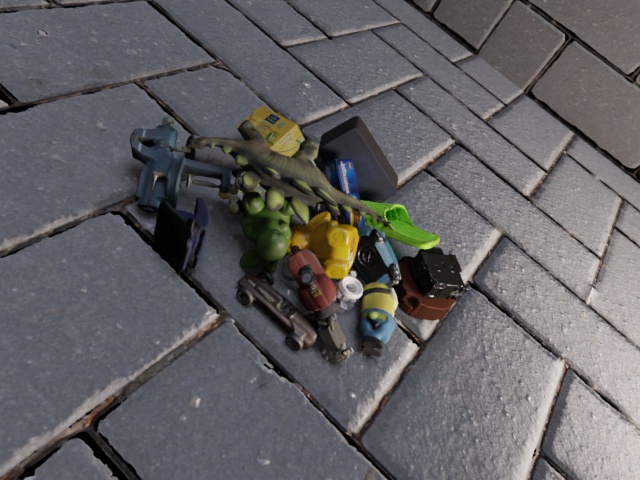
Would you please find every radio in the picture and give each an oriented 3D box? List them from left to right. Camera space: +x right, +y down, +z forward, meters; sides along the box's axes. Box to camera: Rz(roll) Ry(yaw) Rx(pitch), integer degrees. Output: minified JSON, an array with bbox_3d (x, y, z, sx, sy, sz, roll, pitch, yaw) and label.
[{"bbox_3d":[0.102,-0.202,1.437,0.229,0.131,0.073,53,30,-28],"label":"radio"}]

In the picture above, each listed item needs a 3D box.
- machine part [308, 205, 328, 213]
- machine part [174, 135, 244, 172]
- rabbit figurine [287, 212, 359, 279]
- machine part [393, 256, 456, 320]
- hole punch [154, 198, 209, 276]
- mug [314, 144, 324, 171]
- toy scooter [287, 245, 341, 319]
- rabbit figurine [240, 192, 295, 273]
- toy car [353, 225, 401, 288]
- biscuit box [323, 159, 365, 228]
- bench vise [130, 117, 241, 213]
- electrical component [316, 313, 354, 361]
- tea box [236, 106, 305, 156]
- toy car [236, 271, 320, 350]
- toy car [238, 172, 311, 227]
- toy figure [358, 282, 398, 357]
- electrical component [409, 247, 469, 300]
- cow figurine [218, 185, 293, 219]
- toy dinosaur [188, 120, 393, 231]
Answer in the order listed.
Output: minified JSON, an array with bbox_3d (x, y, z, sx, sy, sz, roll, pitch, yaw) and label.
[{"bbox_3d":[-0.013,-0.095,1.347,0.084,0.039,0.139,40,3,0],"label":"machine part"},{"bbox_3d":[-0.239,-0.210,1.320,0.243,0.079,0.079,2,49,-33],"label":"machine part"},{"bbox_3d":[-0.003,-0.004,1.237,0.173,0.121,0.162,2,31,13],"label":"rabbit figurine"},{"bbox_3d":[0.255,0.117,1.341,0.179,0.056,0.179,17,44,-17],"label":"machine part"},{"bbox_3d":[-0.262,-0.013,1.076,0.092,0.142,0.116,-11,45,-45],"label":"hole punch"},{"bbox_3d":[0.001,-0.220,1.487,0.110,0.080,0.107,21,35,-4],"label":"mug"},{"bbox_3d":[-0.020,0.079,1.113,0.135,0.075,0.184,61,1,-14],"label":"toy scooter"},{"bbox_3d":[-0.119,-0.006,1.139,0.121,0.159,0.170,14,25,-19],"label":"rabbit figurine"},{"bbox_3d":[0.139,0.043,1.305,0.161,0.109,0.103,56,25,10],"label":"toy car"},{"bbox_3d":[0.061,-0.102,1.357,0.063,0.059,0.202,-7,84,-38],"label":"biscuit box"},{"bbox_3d":[-0.294,-0.154,1.170,0.241,0.128,0.223,11,62,-13],"label":"bench vise"},{"bbox_3d":[0.033,0.197,1.089,0.102,0.045,0.078,66,22,6],"label":"electrical component"},{"bbox_3d":[-0.128,-0.272,1.390,0.098,0.068,0.170,-45,47,-11],"label":"tea box"},{"bbox_3d":[-0.083,0.138,1.100,0.202,0.053,0.089,43,44,8],"label":"toy car"},{"bbox_3d":[-0.114,-0.101,1.311,0.202,0.056,0.073,40,40,7],"label":"toy car"},{"bbox_3d":[0.123,0.167,1.186,0.089,0.082,0.180,31,42,-7],"label":"toy figure"},{"bbox_3d":[0.287,0.077,1.314,0.115,0.058,0.134,6,49,-29],"label":"electrical component"},{"bbox_3d":[-0.148,-0.084,1.238,0.167,0.068,0.098,-3,89,-2],"label":"cow figurine"},{"bbox_3d":[-0.048,-0.125,1.137,0.471,0.105,0.199,14,39,-26],"label":"toy dinosaur"}]
